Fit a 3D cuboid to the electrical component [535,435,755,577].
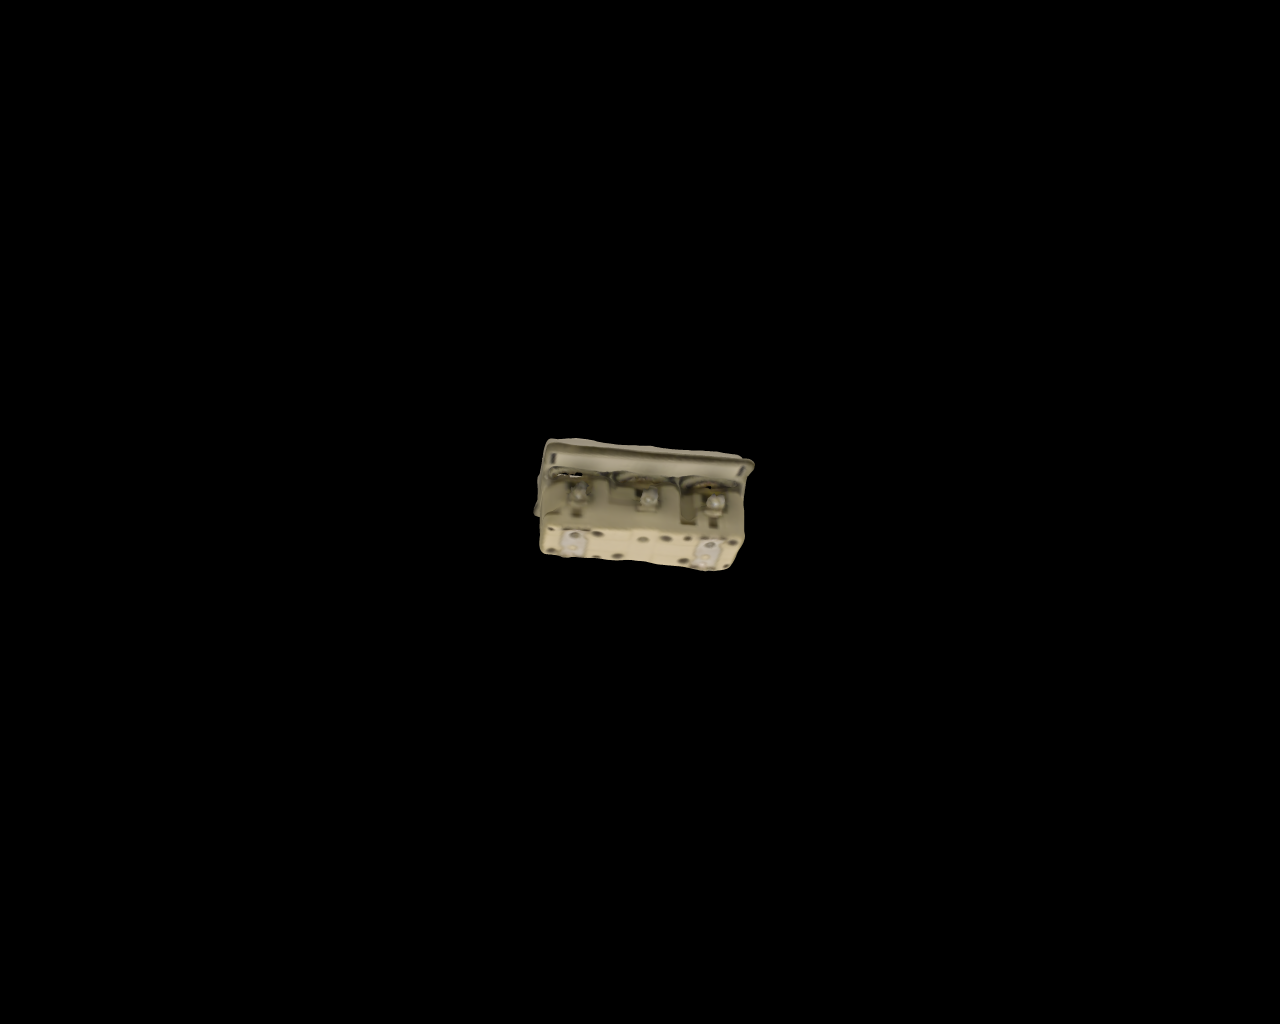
[{"bbox_3d":[0.001,-0.003,0.650,0.121,0.063,0.078,6,-32,-9],"label":"electrical component"}]
